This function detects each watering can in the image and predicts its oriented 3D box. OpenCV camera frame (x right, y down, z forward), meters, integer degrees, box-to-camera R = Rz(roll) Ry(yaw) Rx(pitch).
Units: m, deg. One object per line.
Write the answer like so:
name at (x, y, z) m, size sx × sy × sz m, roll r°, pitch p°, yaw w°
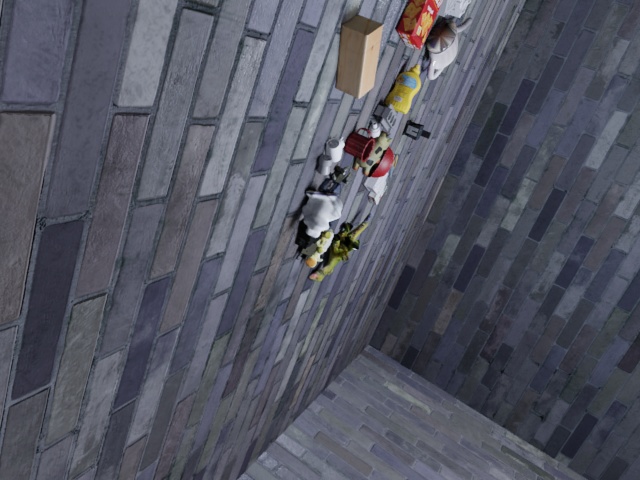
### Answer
watering can at (0.541, -0.842, 2.166) m, size 0.349 × 0.105 × 0.222 m, roll -59°, pitch 160°, yaw -3°

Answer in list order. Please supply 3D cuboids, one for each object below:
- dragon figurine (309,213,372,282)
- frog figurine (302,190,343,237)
dragon figurine at (0.091, 0.050, 2.300) m, size 0.417 × 0.123 × 0.237 m, roll -41°, pitch 170°, yaw -42°
frog figurine at (0.005, -0.089, 1.771) m, size 0.123 × 0.137 × 0.158 m, roll -118°, pitch -147°, yaw -80°
